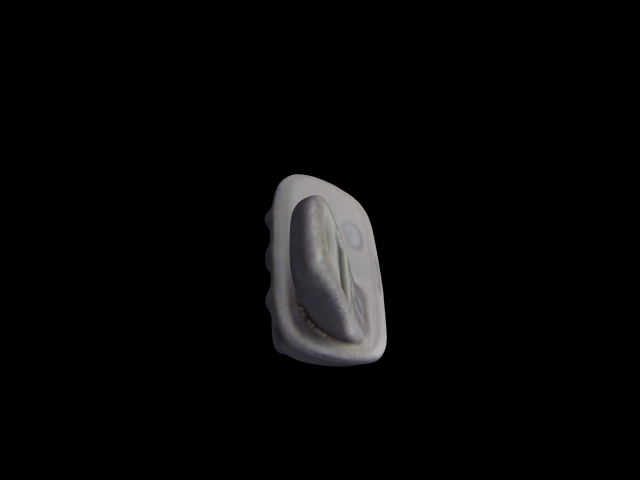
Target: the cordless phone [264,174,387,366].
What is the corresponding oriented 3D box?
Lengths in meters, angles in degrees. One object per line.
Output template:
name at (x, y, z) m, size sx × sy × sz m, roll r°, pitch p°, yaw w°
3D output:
cordless phone at (0.004, 0.001, 0.400) m, size 0.094 × 0.185 × 0.147 m, roll -6°, pitch 63°, yaw -3°
